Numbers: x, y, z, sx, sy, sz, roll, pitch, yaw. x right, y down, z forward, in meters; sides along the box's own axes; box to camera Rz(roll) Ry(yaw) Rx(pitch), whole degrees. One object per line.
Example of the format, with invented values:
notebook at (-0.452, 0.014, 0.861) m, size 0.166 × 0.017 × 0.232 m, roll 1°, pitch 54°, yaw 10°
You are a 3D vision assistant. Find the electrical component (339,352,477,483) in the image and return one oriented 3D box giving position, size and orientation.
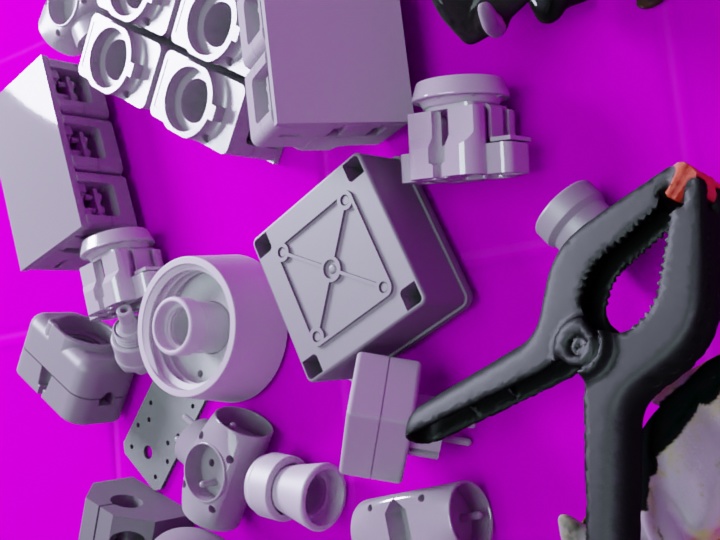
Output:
electrical component at (0.031, 0.092, 0.645) m, size 0.065 × 0.077 × 0.047 m, roll 97°, pitch -177°, yaw -47°

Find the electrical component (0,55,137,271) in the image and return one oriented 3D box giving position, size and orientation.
electrical component at (-0.242, -0.084, 0.877) m, size 0.089 × 0.062 × 0.150 m, roll -29°, pitch 71°, yaw 36°

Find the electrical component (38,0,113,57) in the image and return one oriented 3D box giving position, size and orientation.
electrical component at (-0.218, -0.200, 0.872) m, size 0.077 × 0.044 × 0.079 m, roll -38°, pitch 66°, yaw 33°

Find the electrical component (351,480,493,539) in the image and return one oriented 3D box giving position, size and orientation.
electrical component at (0.040, 0.171, 0.645) m, size 0.077 × 0.043 × 0.079 m, roll -21°, pitch 75°, yaw 38°

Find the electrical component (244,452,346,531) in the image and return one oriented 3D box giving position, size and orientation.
electrical component at (-0.044, 0.146, 0.715) m, size 0.055 × 0.045 × 0.045 m, roll 3°, pitch 91°, yaw 41°

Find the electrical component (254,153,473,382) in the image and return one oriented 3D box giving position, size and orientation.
electrical component at (0.000, 0.000, 0.675) m, size 0.109 × 0.056 × 0.108 m, roll -38°, pitch 66°, yaw 33°

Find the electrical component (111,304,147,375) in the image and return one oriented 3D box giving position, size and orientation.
electrical component at (-0.173, 0.050, 0.817) m, size 0.035 × 0.035 × 0.061 m, roll 40°, pitch 151°, yaw 34°

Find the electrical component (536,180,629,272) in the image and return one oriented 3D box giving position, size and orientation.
electrical component at (0.125, -0.019, 0.582) m, size 0.046 × 0.040 × 0.040 m, roll 49°, pitch 118°, yaw 24°

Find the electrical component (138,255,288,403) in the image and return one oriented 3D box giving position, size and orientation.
electrical component at (-0.111, 0.040, 0.760) m, size 0.108 × 0.060 × 0.108 m, roll -4°, pitch 84°, yaw 37°

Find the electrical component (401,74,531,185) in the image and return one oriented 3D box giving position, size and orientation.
electrical component at (0.060, -0.082, 0.627) m, size 0.078 × 0.058 × 0.057 m, roll -3°, pitch 90°, yaw 40°

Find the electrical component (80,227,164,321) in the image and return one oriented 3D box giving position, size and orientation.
electrical component at (-0.183, 0.001, 0.829) m, size 0.078 × 0.058 × 0.057 m, roll -22°, pitch 78°, yaw 38°

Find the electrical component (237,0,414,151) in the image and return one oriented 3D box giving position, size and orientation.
electrical component at (-0.027, -0.156, 0.673) m, size 0.062 × 0.089 × 0.150 m, roll 156°, pitch 109°, yaw -68°

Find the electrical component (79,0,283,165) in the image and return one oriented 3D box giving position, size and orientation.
electrical component at (-0.125, -0.161, 0.782) m, size 0.186 × 0.060 × 0.105 m, roll 31°, pitch 108°, yaw 36°

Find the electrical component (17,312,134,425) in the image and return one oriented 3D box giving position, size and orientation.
electrical component at (-0.228, 0.074, 0.866) m, size 0.095 × 0.054 × 0.059 m, roll 33°, pitch 109°, yaw 36°

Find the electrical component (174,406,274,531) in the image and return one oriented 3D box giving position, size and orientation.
electrical component at (-0.106, 0.132, 0.768) m, size 0.079 × 0.044 × 0.077 m, roll 32°, pitch 109°, yaw 36°

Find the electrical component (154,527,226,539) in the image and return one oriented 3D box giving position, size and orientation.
electrical component at (-0.118, 0.230, 0.752) m, size 0.099 × 0.064 × 0.099 m, roll 2°, pitch 95°, yaw 20°
